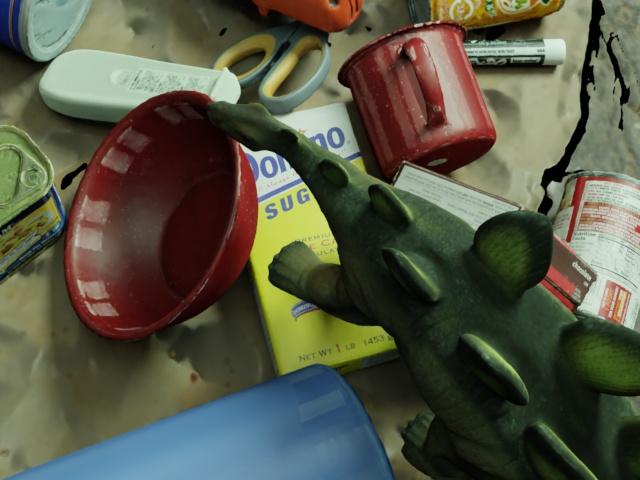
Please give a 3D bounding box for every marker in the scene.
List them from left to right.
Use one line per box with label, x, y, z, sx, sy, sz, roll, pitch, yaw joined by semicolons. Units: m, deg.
marker;0.117;-0.136;0.774;0.121;0.020;0.020;-2;70;-4

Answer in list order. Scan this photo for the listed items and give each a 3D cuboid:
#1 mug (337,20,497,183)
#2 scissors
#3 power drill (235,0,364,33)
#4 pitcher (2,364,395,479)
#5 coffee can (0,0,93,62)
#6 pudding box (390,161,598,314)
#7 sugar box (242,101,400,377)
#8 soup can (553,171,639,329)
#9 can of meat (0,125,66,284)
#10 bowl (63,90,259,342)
mug;0.068;-0.091;0.705;0.093;0.117;0.081;-18;77;-4
scissors;-0.012;-0.162;0.772;0.096;0.016;0.201;3;48;24
power drill;-0.013;-0.244;0.776;0.185;0.057;0.187;29;68;22
pitcher;-0.079;0.172;0.595;0.242;0.149;0.145;-22;30;-14
coffee can;-0.234;-0.196;0.726;0.140;0.103;0.102;24;70;5
pudding box;0.103;-0.001;0.660;0.114;0.090;0.039;24;80;51
sugar box;-0.005;0.001;0.701;0.093;0.048;0.176;-14;73;-9
soup can;0.180;0.015;0.697;0.068;0.068;0.102;20;70;3
can of meat;-0.212;-0.012;0.671;0.102;0.084;0.057;-40;77;-16
bowl;-0.090;-0.010;0.669;0.162;0.055;0.162;-18;62;37
